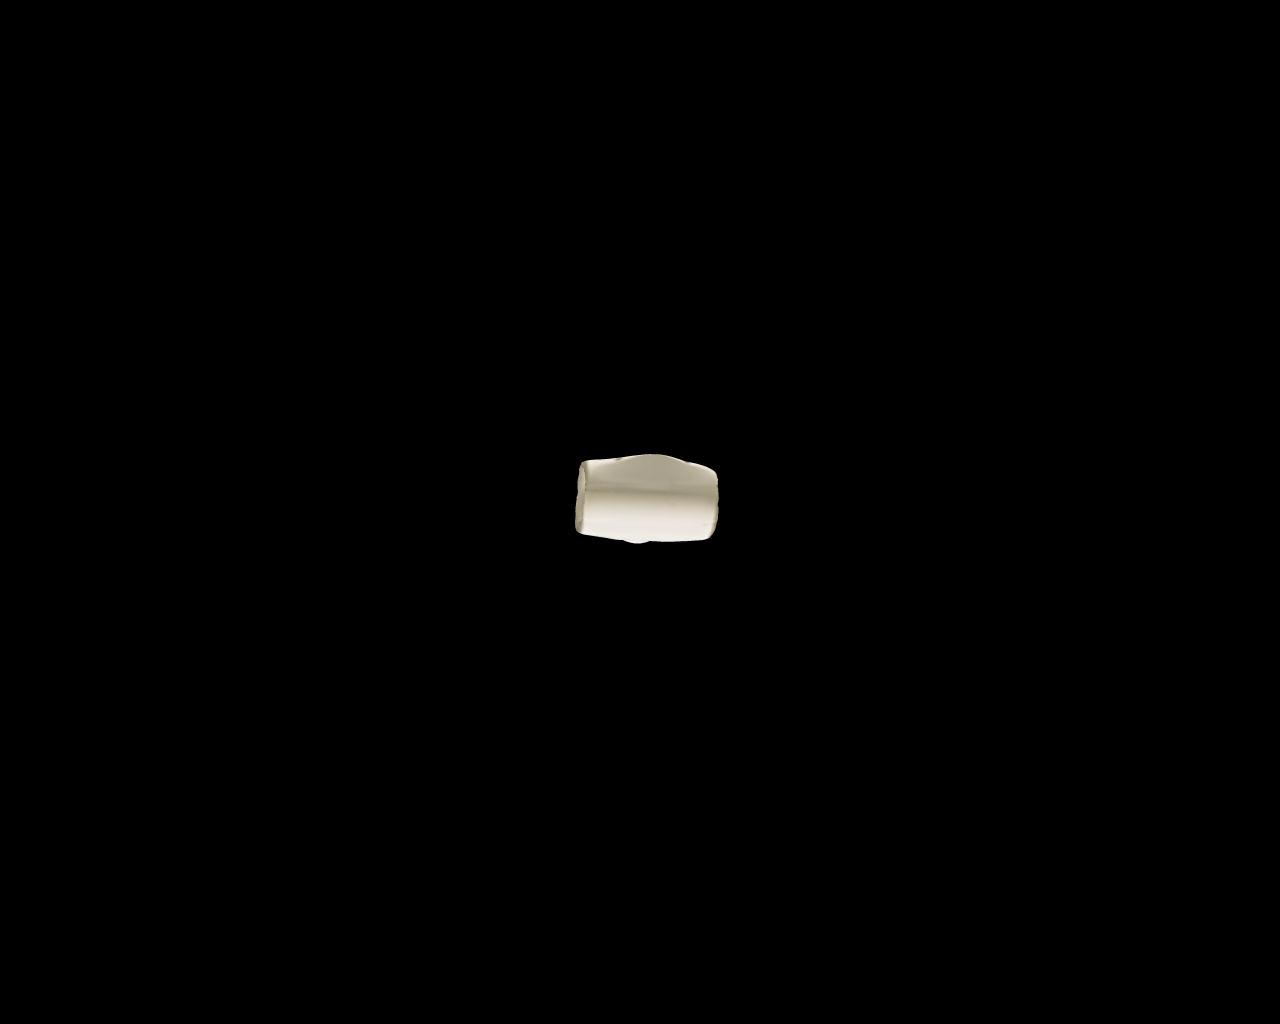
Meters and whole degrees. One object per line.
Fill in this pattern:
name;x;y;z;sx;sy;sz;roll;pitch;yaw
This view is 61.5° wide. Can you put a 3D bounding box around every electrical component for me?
electrical component;0.001;-0.003;0.650;0.077;0.043;0.079;3;-15;-9
